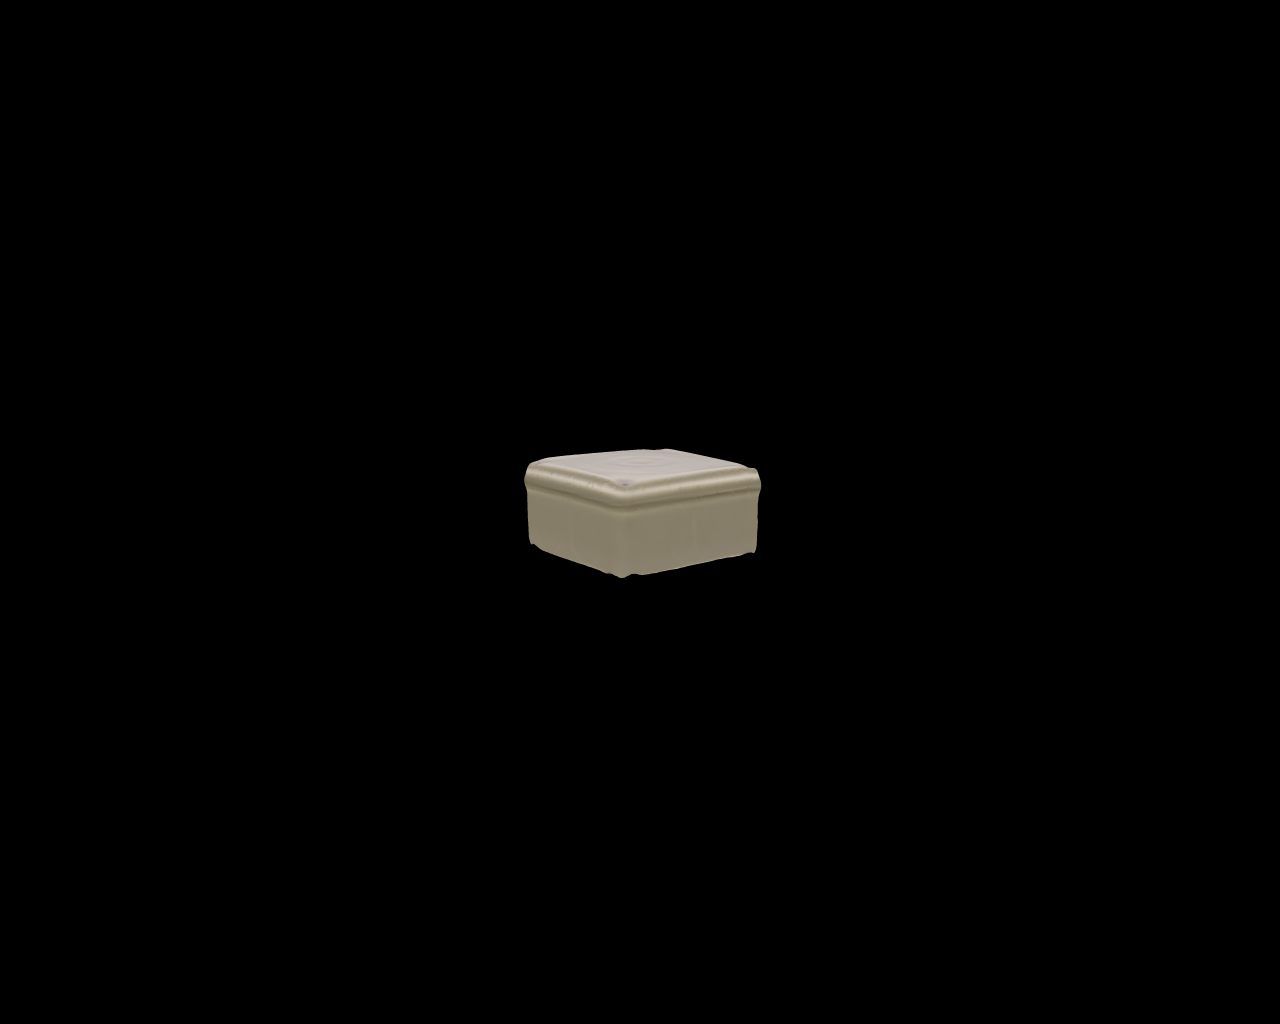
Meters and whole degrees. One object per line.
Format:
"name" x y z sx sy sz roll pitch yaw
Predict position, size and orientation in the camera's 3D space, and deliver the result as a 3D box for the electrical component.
"electrical component" 0.001 -0.003 0.650 0.109 0.056 0.109 -8 14 -35
